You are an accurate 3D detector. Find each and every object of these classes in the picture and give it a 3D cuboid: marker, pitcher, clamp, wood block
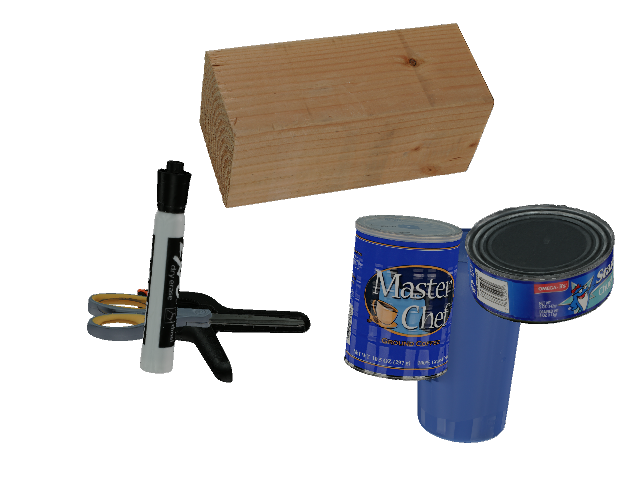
[{"bbox_3d":[-0.088,0.015,0.605,0.020,0.121,0.020,7,10,-1],"label":"marker"},{"bbox_3d":[0.167,0.115,1.275,0.149,0.243,0.145,5,18,12],"label":"pitcher"},{"bbox_3d":[-0.139,0.102,1.253,0.210,0.036,0.164,14,25,23],"label":"clamp"},{"bbox_3d":[0.017,-0.100,0.839,0.205,0.091,0.090,-9,-32,-16],"label":"wood block"}]

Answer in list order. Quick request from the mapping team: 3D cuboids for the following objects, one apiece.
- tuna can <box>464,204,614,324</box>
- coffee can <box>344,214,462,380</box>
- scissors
[{"bbox_3d":[0.129,0.013,0.630,0.086,0.034,0.086,-7,29,4],"label":"tuna can"},{"bbox_3d":[0.079,0.053,1.036,0.103,0.140,0.103,4,11,-1],"label":"coffee can"},{"bbox_3d":[-0.122,0.076,0.970,0.202,0.016,0.096,8,19,11],"label":"scissors"}]
